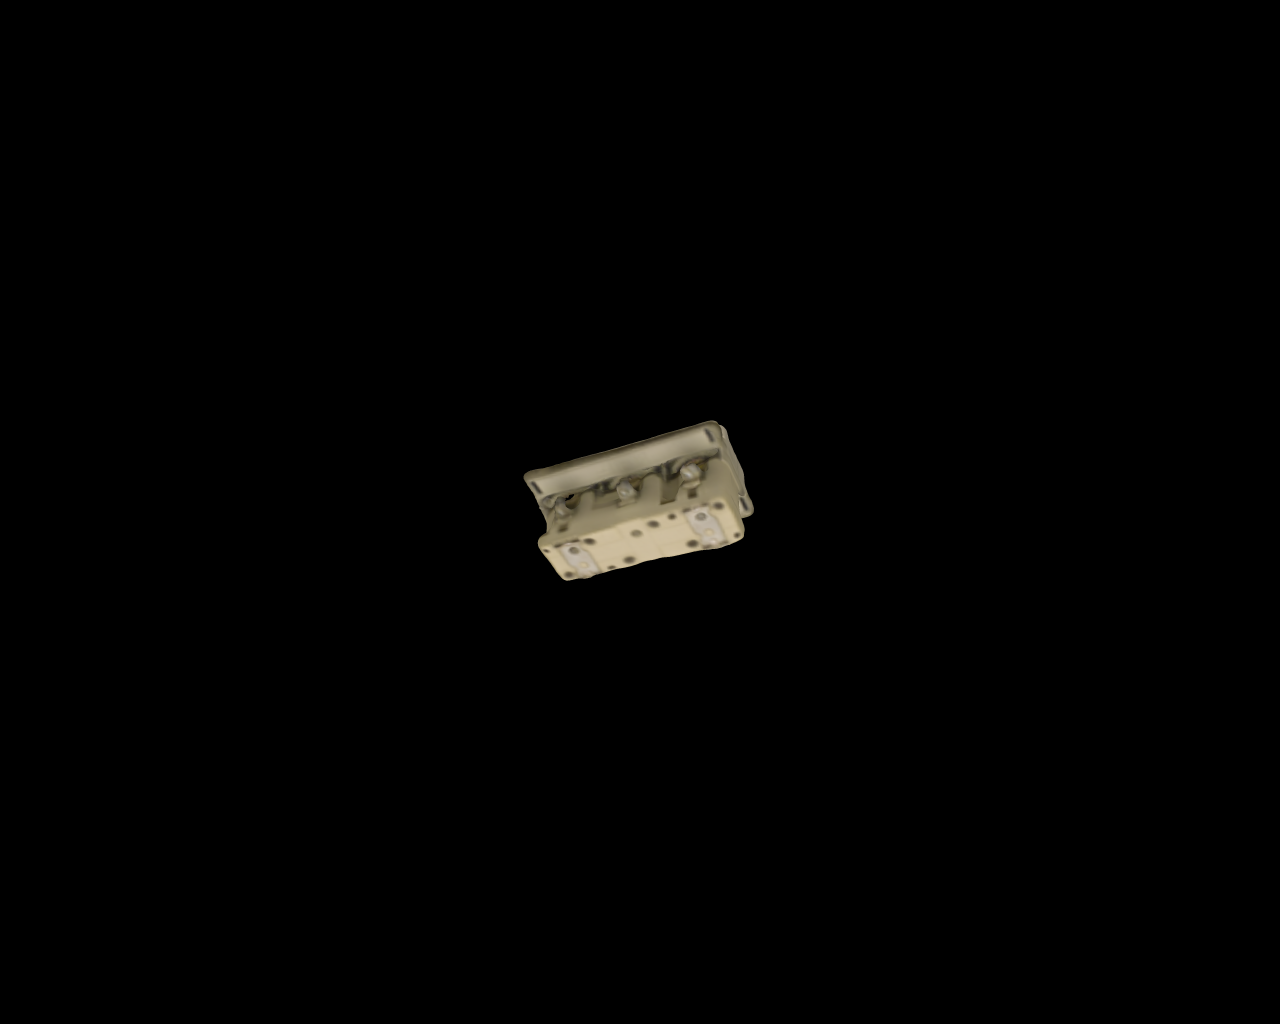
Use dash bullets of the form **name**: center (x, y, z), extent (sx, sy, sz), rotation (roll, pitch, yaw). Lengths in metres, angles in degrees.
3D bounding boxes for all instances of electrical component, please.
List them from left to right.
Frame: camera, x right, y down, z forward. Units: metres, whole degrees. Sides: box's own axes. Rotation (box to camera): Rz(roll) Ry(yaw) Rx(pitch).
- **electrical component**: center (0.001, -0.003, 0.650), extent (0.121, 0.063, 0.078), rotation (-14, -43, 15)
